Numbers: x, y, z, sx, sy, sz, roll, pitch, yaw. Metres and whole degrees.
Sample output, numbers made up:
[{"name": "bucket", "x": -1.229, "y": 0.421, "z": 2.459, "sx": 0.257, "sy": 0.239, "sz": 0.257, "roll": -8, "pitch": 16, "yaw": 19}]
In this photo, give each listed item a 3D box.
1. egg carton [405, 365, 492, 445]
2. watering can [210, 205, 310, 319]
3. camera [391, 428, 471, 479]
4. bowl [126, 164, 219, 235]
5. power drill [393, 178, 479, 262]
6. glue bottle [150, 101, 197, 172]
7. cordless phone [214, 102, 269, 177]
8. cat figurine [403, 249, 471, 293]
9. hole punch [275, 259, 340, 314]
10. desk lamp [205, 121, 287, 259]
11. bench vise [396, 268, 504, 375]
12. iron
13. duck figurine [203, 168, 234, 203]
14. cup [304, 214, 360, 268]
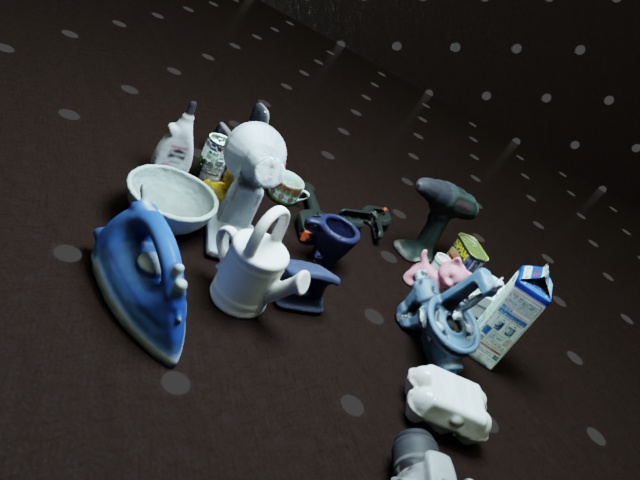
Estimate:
[{"name": "egg carton", "x": 0.210, "y": 0.272, "z": 0.945, "sx": 0.150, "sy": 0.069, "sz": 0.107, "roll": 24, "pitch": 30, "yaw": -9}, {"name": "watering can", "x": -0.093, "y": 0.030, "z": 0.927, "sx": 0.173, "sy": 0.194, "sz": 0.101, "roll": 27, "pitch": 29, "yaw": -4}, {"name": "camera", "x": 0.154, "y": 0.328, "z": 0.778, "sx": 0.143, "sy": 0.100, "sz": 0.137, "roll": 22, "pitch": 30, "yaw": -12}, {"name": "bowl", "x": -0.272, "y": -0.061, "z": 1.033, "sx": 0.168, "sy": 0.074, "sz": 0.167, "roll": 22, "pitch": 30, "yaw": -13}, {"name": "power drill", "x": 0.265, "y": -0.047, "z": 1.346, "sx": 0.230, "sy": 0.208, "sz": 0.075, "roll": 2, "pitch": 39, "yaw": -39}, {"name": "glue bottle", "x": -0.280, "y": -0.202, "z": 1.144, "sx": 0.078, "sy": 0.173, "sz": 0.037, "roll": 4, "pitch": 38, "yaw": -37}, {"name": "cordless phone", "x": -0.170, "y": -0.239, "z": 1.286, "sx": 0.094, "sy": 0.185, "sz": 0.147, "roll": -4, "pitch": 43, "yaw": -44}, {"name": "cat figurine", "x": 0.266, "y": 0.071, "z": 1.256, "sx": 0.127, "sy": 0.117, "sz": 0.067, "roll": 35, "pitch": 30, "yaw": 10}, {"name": "hole punch", "x": -0.032, "y": 0.066, "z": 1.030, "sx": 0.109, "sy": 0.091, "sz": 0.101, "roll": 12, "pitch": 34, "yaw": -28}, {"name": "desk lamp", "x": -0.130, "y": -0.095, "z": 1.068, "sx": 0.118, "sy": 0.213, "sz": 0.203, "roll": 15, "pitch": 32, "yaw": -23}, {"name": "bench vise", "x": 0.231, "y": 0.115, "z": 1.054, "sx": 0.122, "sy": 0.219, "sz": 0.207, "roll": -4, "pitch": 43, "yaw": -45}, {"name": "iron", "x": -0.239, "y": 0.042, "z": 0.836, "sx": 0.119, "sy": 0.141, "sz": 0.257, "roll": -1, "pitch": 41, "yaw": -42}, {"name": "duck figurine", "x": -0.187, "y": -0.112, "z": 1.175, "sx": 0.105, "sy": 0.086, "sz": 0.077, "roll": 14, "pitch": 33, "yaw": -25}, {"name": "cup", "x": 0.011, "y": 0.004, "z": 1.160, "sx": 0.118, "sy": 0.095, "sz": 0.091, "roll": 18, "pitch": 31, "yaw": -20}]
